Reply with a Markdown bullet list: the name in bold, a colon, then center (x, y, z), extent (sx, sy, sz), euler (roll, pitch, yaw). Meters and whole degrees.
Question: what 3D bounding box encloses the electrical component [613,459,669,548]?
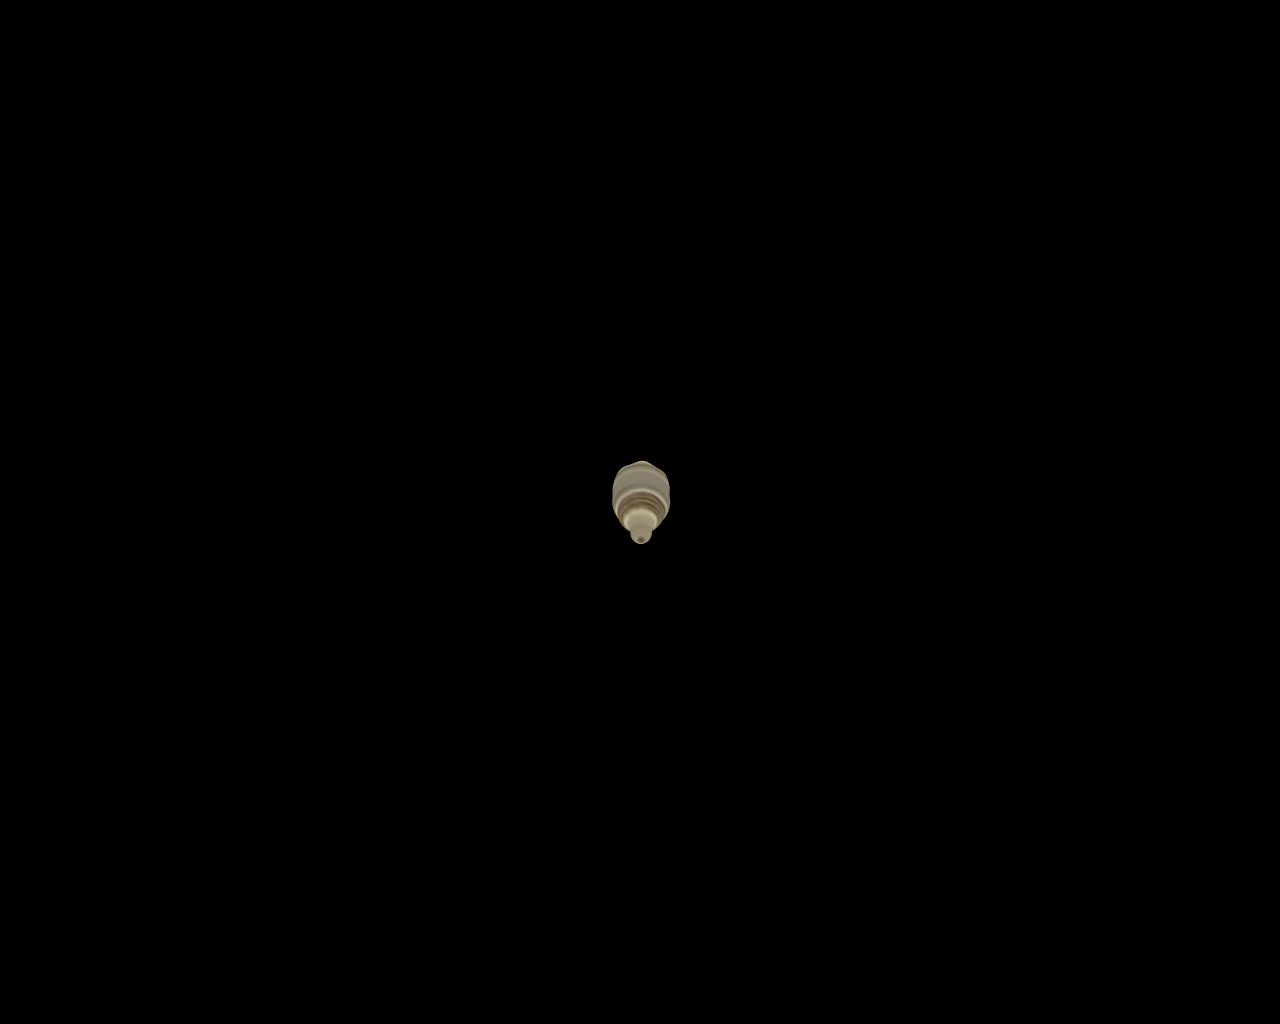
- **electrical component**: center (0.001, -0.003, 0.650), extent (0.035, 0.035, 0.061), euler (0, 39, 0)
